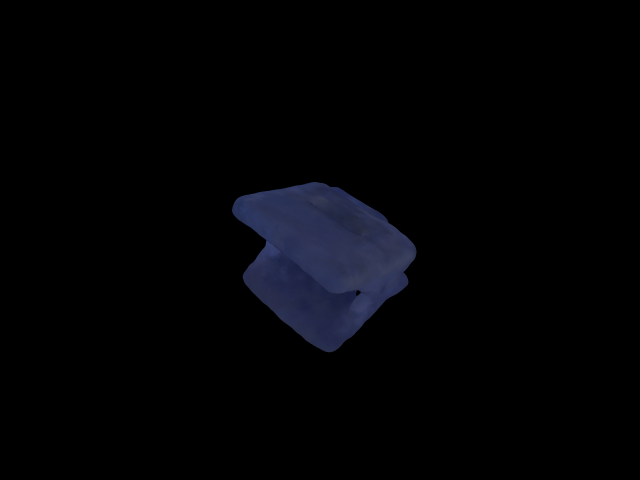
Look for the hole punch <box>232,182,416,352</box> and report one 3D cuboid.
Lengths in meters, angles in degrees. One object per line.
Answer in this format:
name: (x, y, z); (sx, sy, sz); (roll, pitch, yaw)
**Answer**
hole punch: (0.004, 0.001, 0.400); (0.108, 0.091, 0.101); (36, 58, 27)
